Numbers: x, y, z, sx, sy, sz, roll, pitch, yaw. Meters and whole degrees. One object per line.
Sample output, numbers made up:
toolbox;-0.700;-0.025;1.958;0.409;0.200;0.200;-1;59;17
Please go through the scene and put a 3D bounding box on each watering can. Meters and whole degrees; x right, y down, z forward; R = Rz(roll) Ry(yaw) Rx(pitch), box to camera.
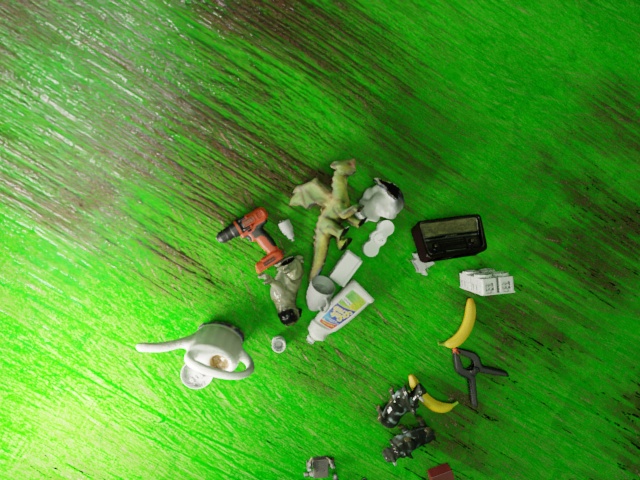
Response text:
watering can;-0.361;0.325;1.572;0.347;0.102;0.228;19;18;-6

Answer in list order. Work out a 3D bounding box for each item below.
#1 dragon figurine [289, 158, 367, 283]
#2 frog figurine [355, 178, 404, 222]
dragon figurine;0.005;-0.084;1.667;0.245;0.407;0.122;41;13;18
frog figurine;0.197;-0.115;1.705;0.138;0.156;0.124;40;32;14
